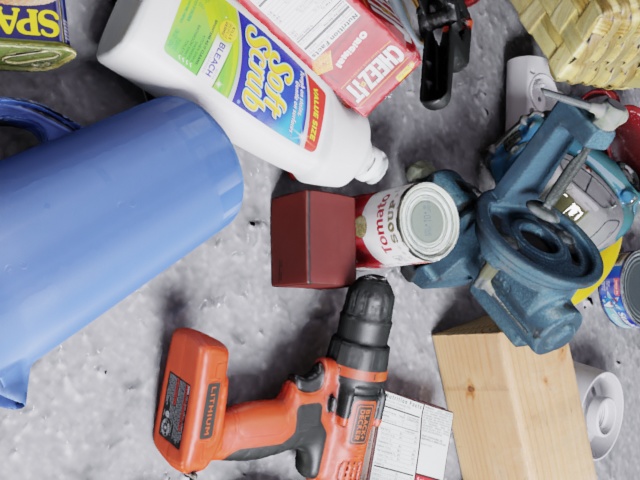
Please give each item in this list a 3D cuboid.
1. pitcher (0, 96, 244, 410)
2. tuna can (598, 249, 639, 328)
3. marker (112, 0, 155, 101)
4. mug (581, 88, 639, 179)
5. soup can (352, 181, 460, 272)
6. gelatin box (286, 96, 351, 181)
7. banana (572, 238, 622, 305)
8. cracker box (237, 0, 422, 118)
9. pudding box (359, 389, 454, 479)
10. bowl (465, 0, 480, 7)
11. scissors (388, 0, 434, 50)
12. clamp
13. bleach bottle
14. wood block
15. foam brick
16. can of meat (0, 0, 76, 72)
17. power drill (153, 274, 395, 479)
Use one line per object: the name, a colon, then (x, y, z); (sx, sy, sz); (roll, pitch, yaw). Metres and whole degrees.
pitcher: (-0.174, -0.017, 0.716); (0.242, 0.145, 0.149); (-35, 136, -39)
tuna can: (0.342, 0.054, 1.163); (0.085, 0.034, 0.086); (6, 81, -38)
marker: (-0.134, -0.136, 0.825); (0.020, 0.020, 0.121); (-23, 99, -38)
mug: (0.295, -0.100, 1.115); (0.093, 0.082, 0.117); (-11, 91, -38)
soup can: (0.061, -0.010, 0.906); (0.068, 0.102, 0.068); (5, 82, -35)
gelatin box: (-0.009, -0.104, 0.912); (0.089, 0.030, 0.073); (-43, 110, -34)
banana: (0.265, 0.026, 1.105); (0.197, 0.037, 0.069); (-26, 100, -37)
cracker box: (-0.026, -0.215, 0.832); (0.213, 0.072, 0.164); (39, 18, -27)
pudding box: (0.066, 0.192, 0.927); (0.089, 0.039, 0.113); (23, 69, -33)
bowl: (0.135, -0.310, 1.036); (0.161, 0.055, 0.162); (6, 80, -38)
scissors: (0.038, -0.252, 0.977); (0.096, 0.016, 0.201); (-49, 113, -31)
clamp: (0.106, -0.186, 0.943); (0.209, 0.036, 0.164); (1, 80, -71)
bleach bottle: (-0.044, -0.120, 0.833); (0.250, 0.068, 0.102); (29, 71, -30)
wood block: (0.184, 0.176, 0.988); (0.090, 0.091, 0.206); (-14, 93, -38)
foam brick: (-0.006, 0.001, 0.886); (0.051, 0.053, 0.078); (4, 83, -37)
can of meat: (-0.225, -0.165, 0.735); (0.101, 0.058, 0.084); (-4, 84, -38)
power drill: (-0.027, 0.111, 0.829); (0.187, 0.057, 0.184); (7, 96, -34)
